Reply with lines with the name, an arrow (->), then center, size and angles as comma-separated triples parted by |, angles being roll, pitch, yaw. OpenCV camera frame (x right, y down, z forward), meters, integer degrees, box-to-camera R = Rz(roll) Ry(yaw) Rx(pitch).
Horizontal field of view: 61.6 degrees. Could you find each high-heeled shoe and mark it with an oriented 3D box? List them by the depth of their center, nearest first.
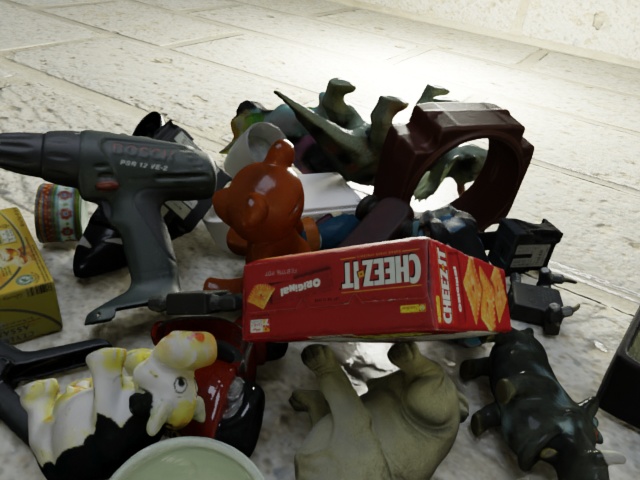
high-heeled shoe -> -0.248, -0.066, 0.694 | 0.086, 0.145, 0.249 | 9, 30, 4

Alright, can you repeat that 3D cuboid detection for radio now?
radio -> 0.403, 0.128, 0.585 | 0.131, 0.073, 0.229 | 28, 38, 30

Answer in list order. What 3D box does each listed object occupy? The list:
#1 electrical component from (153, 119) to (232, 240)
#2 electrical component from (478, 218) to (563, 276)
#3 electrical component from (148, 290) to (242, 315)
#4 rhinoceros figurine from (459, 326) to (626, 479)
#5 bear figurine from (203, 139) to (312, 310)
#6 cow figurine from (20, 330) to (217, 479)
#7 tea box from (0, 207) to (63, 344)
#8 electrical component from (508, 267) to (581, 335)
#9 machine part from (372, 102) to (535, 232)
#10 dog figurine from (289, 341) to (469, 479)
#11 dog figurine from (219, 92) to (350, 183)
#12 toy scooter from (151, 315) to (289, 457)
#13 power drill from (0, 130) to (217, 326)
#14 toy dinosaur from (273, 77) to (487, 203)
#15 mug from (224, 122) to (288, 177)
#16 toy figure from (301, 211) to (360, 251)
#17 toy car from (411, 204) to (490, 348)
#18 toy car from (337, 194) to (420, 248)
electrical component -> -0.194, -0.068, 0.678 | 0.058, 0.114, 0.134 | -20, 30, 48
electrical component -> 0.265, 0.008, 0.746 | 0.119, 0.074, 0.048 | 2, 32, -17
electrical component -> -0.117, 0.061, 0.527 | 0.094, 0.021, 0.063 | -3, -3, 13
rhinoceros figurine -> 0.204, 0.160, 0.506 | 0.112, 0.073, 0.190 | 13, 29, -11
bear figurine -> -0.072, -0.007, 0.558 | 0.132, 0.195, 0.120 | 6, 57, 17
cow figurine -> -0.143, 0.129, 0.398 | 0.068, 0.167, 0.098 | 21, 48, -59
tea box -> -0.353, 0.038, 0.579 | 0.098, 0.068, 0.170 | -16, 40, -31
electrical component -> 0.279, 0.073, 0.675 | 0.078, 0.045, 0.102 | 17, 33, 12
machine part -> 0.185, -0.086, 0.760 | 0.201, 0.201, 0.087 | -5, 38, -20
dog figurine -> 0.051, 0.189, 0.411 | 0.172, 0.121, 0.191 | -3, 45, -2
dog figurine -> -0.059, -0.162, 0.930 | 0.219, 0.191, 0.108 | -15, 7, 20
toy scooter -> -0.108, 0.120, 0.495 | 0.135, 0.075, 0.184 | 10, 29, 5
power drill -> -0.222, -0.016, 0.573 | 0.232, 0.086, 0.207 | -5, 76, -25
toy dinosaur -> 0.102, -0.140, 0.822 | 0.405, 0.192, 0.131 | -3, 31, -23
mug -> -0.100, -0.118, 0.857 | 0.081, 0.109, 0.107 | -34, 7, -39
toy figure -> -0.001, -0.001, 0.721 | 0.154, 0.057, 0.064 | -6, 57, -27
toy car -> 0.139, 0.046, 0.626 | 0.109, 0.161, 0.103 | -19, -3, -45
toy car -> 0.045, 0.023, 0.664 | 0.089, 0.053, 0.202 | 30, 65, 28
